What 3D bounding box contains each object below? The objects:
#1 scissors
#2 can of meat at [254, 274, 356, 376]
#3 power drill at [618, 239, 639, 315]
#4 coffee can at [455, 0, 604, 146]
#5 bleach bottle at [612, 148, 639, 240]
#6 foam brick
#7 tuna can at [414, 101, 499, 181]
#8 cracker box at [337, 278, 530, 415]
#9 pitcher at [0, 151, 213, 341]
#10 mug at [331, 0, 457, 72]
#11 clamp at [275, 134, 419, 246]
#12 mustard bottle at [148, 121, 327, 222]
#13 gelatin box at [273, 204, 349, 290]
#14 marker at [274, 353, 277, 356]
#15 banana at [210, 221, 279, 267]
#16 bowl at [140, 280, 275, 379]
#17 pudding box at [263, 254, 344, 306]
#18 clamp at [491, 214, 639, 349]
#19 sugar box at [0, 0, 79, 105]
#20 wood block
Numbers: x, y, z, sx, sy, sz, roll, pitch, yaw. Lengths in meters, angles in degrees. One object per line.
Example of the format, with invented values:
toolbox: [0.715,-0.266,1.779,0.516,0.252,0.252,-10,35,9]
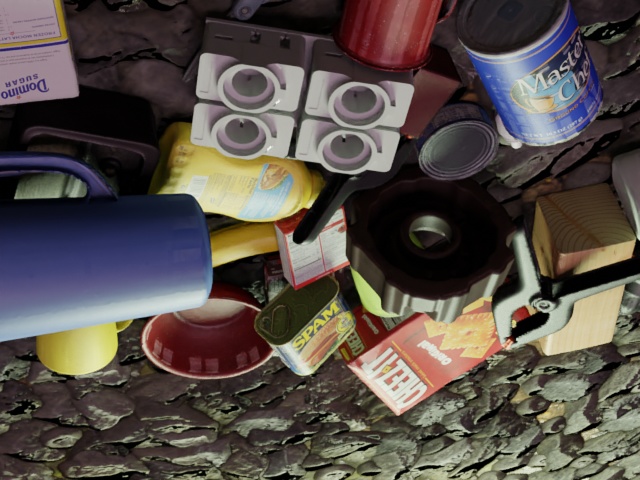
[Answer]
scissors: [-0.046,-0.207,0.943,0.096,0.016,0.202,8,136,-24]
can of meat: [-0.014,0.093,1.197,0.102,0.058,0.084,-44,143,-11]
power drill: [0.461,0.017,1.307,0.187,0.057,0.185,4,122,-25]
coffee can: [0.198,-0.169,0.995,0.103,0.103,0.140,-25,140,13]
bleach bottle: [0.458,-0.084,1.176,0.251,0.102,0.068,-18,150,5]
foam brick: [0.090,-0.147,1.028,0.051,0.053,0.078,12,133,-29]
tuna can: [0.140,-0.103,1.110,0.086,0.034,0.086,-9,140,-7]
cracker box: [0.140,0.107,1.303,0.214,0.072,0.164,-35,139,6]
pitcher: [-0.225,0.010,0.958,0.242,0.145,0.149,-6,152,-17]
mug: [0.073,-0.208,0.928,0.117,0.093,0.082,-13,139,-28]
clamp: [0.023,-0.083,1.056,0.171,0.039,0.120,-38,135,-15]
mustard bottle: [-0.072,-0.061,1.075,0.191,0.058,0.096,8,134,-25]
gelatin box: [-0.008,0.001,1.145,0.073,0.030,0.089,-26,135,-16]
marker: [-0.085,0.136,1.337,0.121,0.020,0.020,4,137,-22]
banana: [-0.085,0.009,1.173,0.197,0.037,0.069,-11,139,-4]
bowl: [-0.127,0.096,1.240,0.162,0.055,0.162,-4,139,-3]
pudding box: [-0.020,0.059,1.250,0.090,0.039,0.113,-9,141,-9]
clamp: [0.264,0.059,1.202,0.164,0.036,0.210,13,139,-4]
sugar box: [-0.257,-0.190,0.877,0.093,0.048,0.176,-7,144,-9]
wood block: [0.308,0.040,1.287,0.090,0.091,0.206,-12,141,-3]
